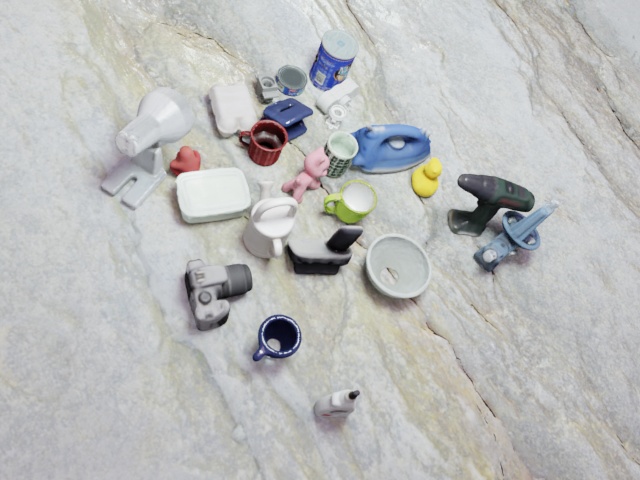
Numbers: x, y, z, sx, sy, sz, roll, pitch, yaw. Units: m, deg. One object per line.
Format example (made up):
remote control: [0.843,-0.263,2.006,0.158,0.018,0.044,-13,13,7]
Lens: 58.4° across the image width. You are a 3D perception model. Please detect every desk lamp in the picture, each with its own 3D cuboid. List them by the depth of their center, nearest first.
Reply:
desk lamp: [-0.378,-0.206,1.255,0.118,0.213,0.203,32,59,0]

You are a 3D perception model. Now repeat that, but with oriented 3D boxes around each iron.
iron: [0.205,-0.262,1.512,0.259,0.141,0.118,-6,66,-20]

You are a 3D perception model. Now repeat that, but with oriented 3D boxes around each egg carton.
egg carton: [-0.221,-0.332,1.452,0.107,0.069,0.150,-10,68,-22]

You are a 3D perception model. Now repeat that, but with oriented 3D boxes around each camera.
camera: [-0.210,0.103,1.220,0.137,0.100,0.143,-10,68,-22]

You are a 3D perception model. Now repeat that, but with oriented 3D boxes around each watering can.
watering can: [-0.110,-0.050,1.274,0.101,0.194,0.172,-28,75,-27]

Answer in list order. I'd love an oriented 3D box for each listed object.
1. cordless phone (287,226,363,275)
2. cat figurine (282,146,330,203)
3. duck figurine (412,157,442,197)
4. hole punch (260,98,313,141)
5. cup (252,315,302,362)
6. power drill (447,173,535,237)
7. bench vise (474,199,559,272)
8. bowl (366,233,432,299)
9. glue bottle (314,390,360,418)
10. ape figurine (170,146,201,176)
cordless phone: [0.012,0.005,1.291,0.148,0.185,0.094,-2,65,-18]
cat figurine: [-0.025,-0.167,1.404,0.067,0.117,0.128,42,60,6]
duck figurine: [0.293,-0.173,1.528,0.077,0.086,0.104,22,60,-6]
hole punch: [-0.087,-0.321,1.477,0.109,0.091,0.101,-33,78,-28]
cup: [-0.101,0.221,1.199,0.091,0.095,0.118,45,60,8]
power drill: [0.412,-0.090,1.454,0.230,0.208,0.075,6,63,-15]
bench vise: [0.502,-0.007,1.435,0.121,0.219,0.208,36,59,2]
bowl: [0.178,0.073,1.375,0.168,0.074,0.167,7,62,-14]
glue bottle: [0.045,0.324,1.149,0.078,0.173,0.037,2,64,-17]
ape figurine: [-0.311,-0.186,1.337,0.078,0.092,0.076,-14,69,-23]
